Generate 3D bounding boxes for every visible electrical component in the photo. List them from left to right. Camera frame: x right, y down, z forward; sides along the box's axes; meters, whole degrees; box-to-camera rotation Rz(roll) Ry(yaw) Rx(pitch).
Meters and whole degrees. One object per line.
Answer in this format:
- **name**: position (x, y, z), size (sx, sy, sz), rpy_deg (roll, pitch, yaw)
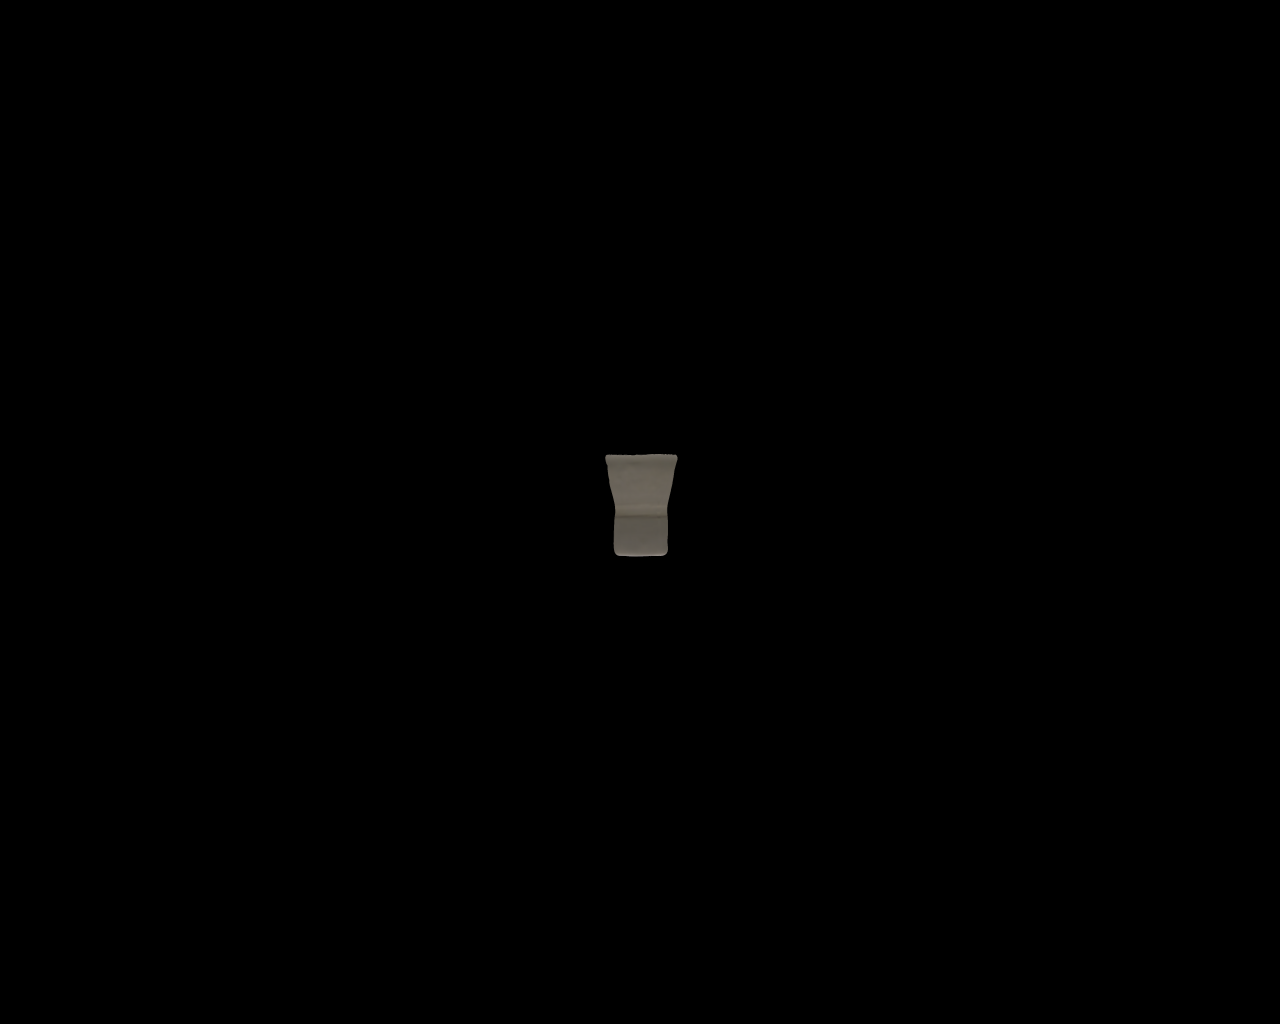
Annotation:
- **electrical component**: position (0.001, -0.003, 0.650), size (0.044, 0.065, 0.044), rpy_deg (0, 0, 0)
